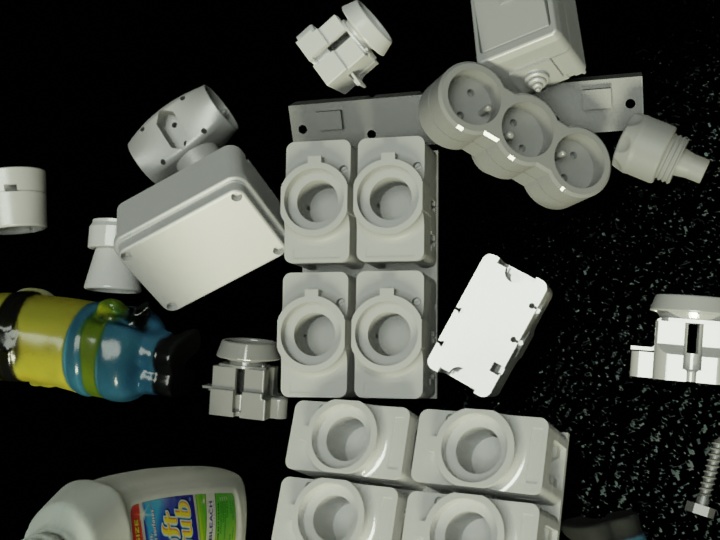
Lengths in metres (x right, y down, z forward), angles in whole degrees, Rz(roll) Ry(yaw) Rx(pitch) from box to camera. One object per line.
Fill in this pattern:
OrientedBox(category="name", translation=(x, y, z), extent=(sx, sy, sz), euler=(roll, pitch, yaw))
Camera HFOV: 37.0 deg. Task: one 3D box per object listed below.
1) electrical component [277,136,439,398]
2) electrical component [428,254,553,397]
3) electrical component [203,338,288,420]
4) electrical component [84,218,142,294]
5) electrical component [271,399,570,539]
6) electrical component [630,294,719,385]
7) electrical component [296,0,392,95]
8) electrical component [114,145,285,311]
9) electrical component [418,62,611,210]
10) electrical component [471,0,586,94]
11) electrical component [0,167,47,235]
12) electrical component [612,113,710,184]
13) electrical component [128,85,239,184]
OrientedBox(category="electrical component", translation=(0.000, 0.000, 0.788), extent=(0.105, 0.060, 0.186), euler=(-1, 83, 15))
OrientedBox(category="electrical component", translation=(0.094, 0.041, 0.761), extent=(0.050, 0.056, 0.089), euler=(29, 91, 16))
OrientedBox(category="electrical component", translation=(-0.085, 0.081, 0.809), extent=(0.066, 0.048, 0.055), euler=(4, 92, 15))
OrientedBox(category="electrical component", translation=(-0.193, -0.011, 0.849), extent=(0.045, 0.045, 0.055), euler=(2, 84, 15))
OrientedBox(category="electrical component", translation=(0.038, 0.150, 0.730), extent=(0.186, 0.060, 0.105), euler=(0, 70, 27))
OrientedBox(category="electrical component", translation=(0.224, 0.046, 0.725), extent=(0.078, 0.058, 0.057), euler=(4, 87, 15))
OrientedBox(category="electrical component", translation=(-0.009, -0.171, 0.819), extent=(0.055, 0.048, 0.066), euler=(-39, 75, 15))
OrientedBox(category="electrical component", translation=(-0.119, -0.030, 0.806), extent=(0.113, 0.078, 0.057), euler=(-27, 39, 10))
OrientedBox(category="electrical component", translation=(0.103, -0.090, 0.766), extent=(0.138, 0.074, 0.052), euler=(29, 73, -12))
OrientedBox(category="electrical component", translation=(0.116, -0.169, 0.756), extent=(0.062, 0.061, 0.096), euler=(-18, 58, 27))
OrientedBox(category="electrical component", translation=(-0.282, -0.055, 0.873), extent=(0.055, 0.055, 0.047), euler=(-8, 85, 14))
OrientedBox(category="electrical component", translation=(0.211, -0.080, 0.751), extent=(0.062, 0.043, 0.043), euler=(25, 90, 15))
OrientedBox(category="electrical component", translation=(-0.129, -0.091, 0.842), extent=(0.077, 0.043, 0.079), euler=(-36, 76, 8))
